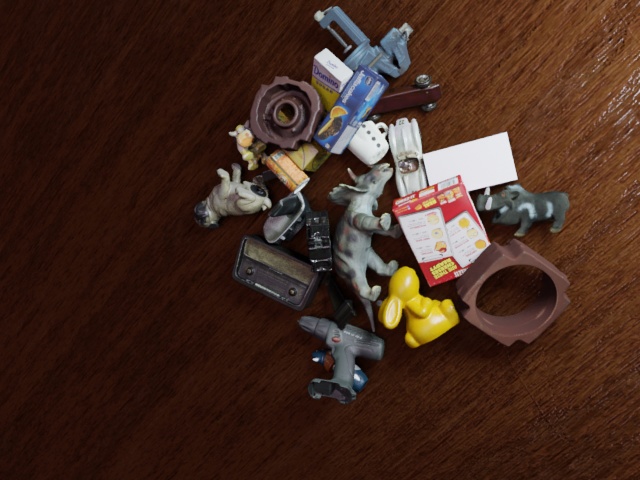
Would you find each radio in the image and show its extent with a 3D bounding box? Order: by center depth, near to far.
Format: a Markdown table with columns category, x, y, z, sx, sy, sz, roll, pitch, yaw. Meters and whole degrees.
| category | x | y | z | sx | sy | sz | roll | pitch | yaw |
| --- | --- | --- | --- | --- | --- | --- | --- | --- | --- |
| radio | -0.111 | 0.084 | 1.399 | 0.230 | 0.073 | 0.131 | 24 | 102 | 17 |

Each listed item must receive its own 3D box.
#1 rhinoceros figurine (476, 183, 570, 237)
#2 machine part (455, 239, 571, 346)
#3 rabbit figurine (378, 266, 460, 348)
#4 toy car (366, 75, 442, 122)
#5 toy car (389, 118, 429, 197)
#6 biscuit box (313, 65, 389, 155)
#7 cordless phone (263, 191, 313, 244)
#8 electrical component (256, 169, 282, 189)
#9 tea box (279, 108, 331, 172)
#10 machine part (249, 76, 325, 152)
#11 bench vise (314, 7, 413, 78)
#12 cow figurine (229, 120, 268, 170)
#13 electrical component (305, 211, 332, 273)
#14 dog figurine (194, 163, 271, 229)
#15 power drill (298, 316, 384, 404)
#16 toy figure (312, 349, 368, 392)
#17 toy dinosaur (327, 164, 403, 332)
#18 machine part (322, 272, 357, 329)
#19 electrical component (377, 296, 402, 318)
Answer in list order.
| category | x | y | z | sx | sy | sz | roll | pitch | yaw |
| --- | --- | --- | --- | --- | --- | --- | --- | --- | --- |
| rhinoceros figurine | 0.439 | -0.070 | 1.170 | 0.190 | 0.073 | 0.111 | 1 | 123 | 16 |
| machine part | 0.416 | 0.114 | 1.170 | 0.201 | 0.087 | 0.201 | 33 | 111 | -11 |
| rabbit figurine | 0.210 | 0.149 | 1.239 | 0.162 | 0.122 | 0.173 | -29 | 94 | 0 |
| toy car | 0.182 | -0.333 | 1.259 | 0.202 | 0.089 | 0.053 | -9 | 51 | 19 |
| toy car | 0.211 | -0.188 | 1.274 | 0.074 | 0.056 | 0.201 | -10 | 91 | 21 |
| biscuit box | 0.069 | -0.294 | 1.222 | 0.063 | 0.059 | 0.202 | 45 | 114 | 22 |
| cordless phone | -0.100 | -0.050 | 1.328 | 0.089 | 0.184 | 0.146 | 46 | 107 | 7 |
| electrical component | -0.118 | -0.164 | 1.383 | 0.102 | 0.078 | 0.045 | -18 | 100 | 11 |
| tea box | -0.062 | -0.253 | 1.347 | 0.068 | 0.098 | 0.170 | -45 | 81 | 17 |
| machine part | -0.078 | -0.295 | 1.270 | 0.180 | 0.056 | 0.179 | -1 | 87 | 13 |
| bench vise | 0.091 | -0.456 | 1.254 | 0.240 | 0.129 | 0.223 | 45 | 128 | -8 |
| cow figurine | -0.182 | -0.250 | 1.354 | 0.068 | 0.167 | 0.098 | -29 | 73 | -4 |
| electrical component | -0.003 | -0.004 | 1.321 | 0.058 | 0.134 | 0.114 | -4 | 128 | 0 |
| dog figurine | -0.235 | -0.083 | 1.431 | 0.172 | 0.121 | 0.190 | 42 | 120 | 16 |
| power drill | 0.032 | 0.287 | 1.308 | 0.232 | 0.207 | 0.085 | 10 | 128 | 11 |
| toy figure | 0.049 | 0.323 | 1.365 | 0.155 | 0.064 | 0.058 | 34 | 69 | 19 |
| toy dinosaur | 0.090 | 0.014 | 1.306 | 0.192 | 0.131 | 0.404 | 24 | 110 | 36 |
| machine part | 0.045 | 0.146 | 1.336 | 0.139 | 0.039 | 0.084 | 66 | 146 | 29 |
| electrical component | 0.169 | 0.167 | 1.298 | 0.021 | 0.094 | 0.063 | 20 | 101 | 47 |
